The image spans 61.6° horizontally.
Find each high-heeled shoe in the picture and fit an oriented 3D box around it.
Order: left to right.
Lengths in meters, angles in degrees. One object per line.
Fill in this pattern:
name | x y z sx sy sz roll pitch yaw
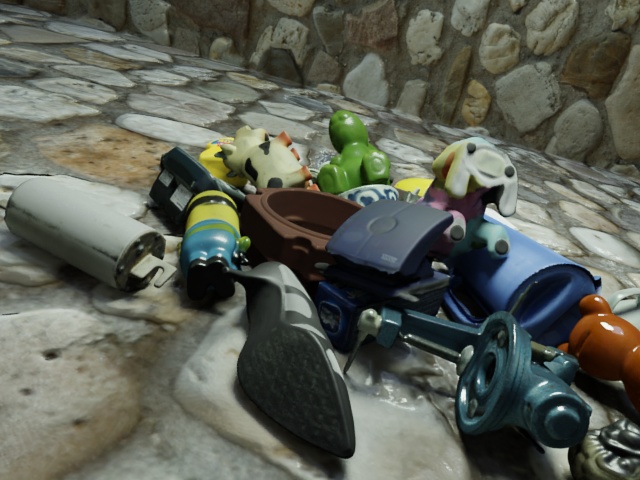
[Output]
high-heeled shoe | -0.017 0.110 0.537 0.249 0.086 0.145 54 12 34

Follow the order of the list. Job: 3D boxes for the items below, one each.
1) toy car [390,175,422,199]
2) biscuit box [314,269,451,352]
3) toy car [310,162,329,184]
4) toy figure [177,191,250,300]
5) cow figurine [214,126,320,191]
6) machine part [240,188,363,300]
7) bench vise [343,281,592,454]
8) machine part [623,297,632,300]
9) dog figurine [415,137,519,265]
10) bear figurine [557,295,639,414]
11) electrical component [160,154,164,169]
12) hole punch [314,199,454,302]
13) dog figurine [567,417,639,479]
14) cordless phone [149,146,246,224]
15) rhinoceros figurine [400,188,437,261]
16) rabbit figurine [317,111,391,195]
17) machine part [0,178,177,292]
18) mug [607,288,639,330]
toy car | 0.169 -0.062 1.014 0.202 0.089 0.053 20 0 16
biscuit box | 0.078 0.074 0.659 0.059 0.062 0.202 30 26 36
toy car | -0.002 -0.101 1.007 0.056 0.073 0.202 23 23 16
toy figure | -0.129 0.002 0.655 0.082 0.089 0.180 18 18 -16
cow figurine | -0.094 -0.120 0.899 0.127 0.085 0.195 -30 55 -3
machine part | -0.002 -0.002 0.759 0.201 0.087 0.201 0 27 -31
bench vise | 0.153 0.114 0.546 0.241 0.128 0.224 20 19 -1
machine part | 0.415 0.104 0.815 0.139 0.084 0.039 15 53 21
dog figurine | 0.167 -0.039 0.776 0.108 0.191 0.219 11 -6 -22
bear figurine | 0.384 0.152 0.615 0.132 0.120 0.196 9 17 -27
electrical component | -0.261 -0.139 0.994 0.063 0.021 0.094 6 23 -23
hole punch | 0.077 0.009 0.596 0.116 0.092 0.142 -13 24 -43
dog figurine | 0.322 0.229 0.439 0.191 0.121 0.172 -9 36 -3
cordless phone | -0.151 -0.061 0.826 0.184 0.088 0.147 21 12 -46
rhinoceros figurine | 0.220 -0.022 0.922 0.190 0.112 0.073 23 24 -4
rabbit figurine | 0.071 -0.146 0.948 0.121 0.170 0.159 -20 -21 23
machine part | -0.264 -0.008 0.604 0.243 0.079 0.079 22 23 18
mug | 0.394 0.118 0.722 0.107 0.109 0.081 -7 34 -18
